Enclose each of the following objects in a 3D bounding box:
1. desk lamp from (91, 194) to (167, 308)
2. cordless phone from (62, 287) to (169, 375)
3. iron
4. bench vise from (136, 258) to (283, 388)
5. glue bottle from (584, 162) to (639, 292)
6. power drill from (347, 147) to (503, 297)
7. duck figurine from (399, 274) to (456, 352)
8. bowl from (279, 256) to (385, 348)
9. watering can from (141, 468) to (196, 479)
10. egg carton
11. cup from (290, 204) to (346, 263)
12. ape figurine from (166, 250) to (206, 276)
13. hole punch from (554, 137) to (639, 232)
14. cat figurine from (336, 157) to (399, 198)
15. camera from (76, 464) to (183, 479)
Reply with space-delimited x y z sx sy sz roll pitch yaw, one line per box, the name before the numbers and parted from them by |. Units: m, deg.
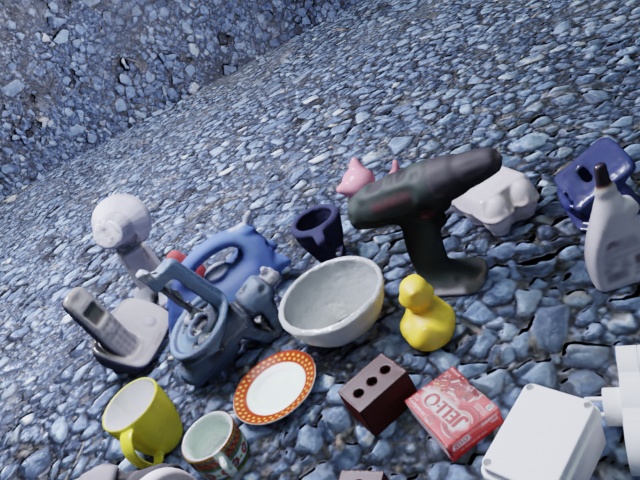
desk lamp | -0.382 0.023 1.170 0.118 0.214 0.202 -29 30 -2
cordless phone | -0.357 0.134 1.006 0.094 0.185 0.147 -16 32 20
iron | -0.189 0.063 1.022 0.258 0.142 0.118 -34 30 -10
bench vise | -0.170 0.092 0.882 0.121 0.220 0.208 8 45 46
glue bottle | 0.346 -0.019 0.676 0.078 0.173 0.037 -22 30 11
power drill | 0.161 -0.021 0.797 0.228 0.209 0.076 -8 36 31
duck figurine | 0.135 0.090 0.770 0.077 0.086 0.104 -20 31 14
bowl | 0.027 0.103 0.850 0.167 0.075 0.167 -20 31 13
watering can | -0.116 0.295 0.549 0.172 0.194 0.101 -17 32 18
egg carton | 0.273 -0.070 0.920 0.107 0.069 0.150 -34 30 -10
cup | 0.009 0.004 0.998 0.091 0.095 0.117 -26 30 4
ape figurine | -0.276 0.058 1.150 0.076 0.092 0.078 -17 32 19
hole punch | 0.391 -0.081 0.818 0.101 0.091 0.108 -21 31 12
cat figurine | 0.097 -0.105 1.071 0.127 0.118 0.067 -23 30 9
camera | -0.236 0.328 0.691 0.136 0.101 0.143 -22 30 11
